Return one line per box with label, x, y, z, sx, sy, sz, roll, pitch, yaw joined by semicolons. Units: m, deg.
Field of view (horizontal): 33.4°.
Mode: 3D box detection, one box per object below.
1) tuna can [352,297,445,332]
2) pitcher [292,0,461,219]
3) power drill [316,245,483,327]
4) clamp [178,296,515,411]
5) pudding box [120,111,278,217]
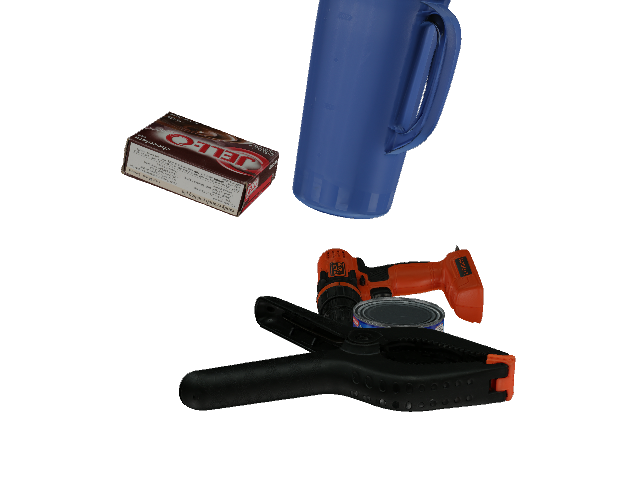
tuna can;0.072;0.081;0.994;0.086;0.034;0.086;1;14;0
pitcher;0.051;-0.147;1.099;0.145;0.243;0.149;11;17;-1
power drill;0.088;0.062;1.224;0.187;0.057;0.184;-1;28;-2
clamp;0.025;0.078;0.726;0.210;0.036;0.164;2;18;8
pudding box;-0.103;-0.067;0.926;0.113;0.039;0.090;19;24;9
